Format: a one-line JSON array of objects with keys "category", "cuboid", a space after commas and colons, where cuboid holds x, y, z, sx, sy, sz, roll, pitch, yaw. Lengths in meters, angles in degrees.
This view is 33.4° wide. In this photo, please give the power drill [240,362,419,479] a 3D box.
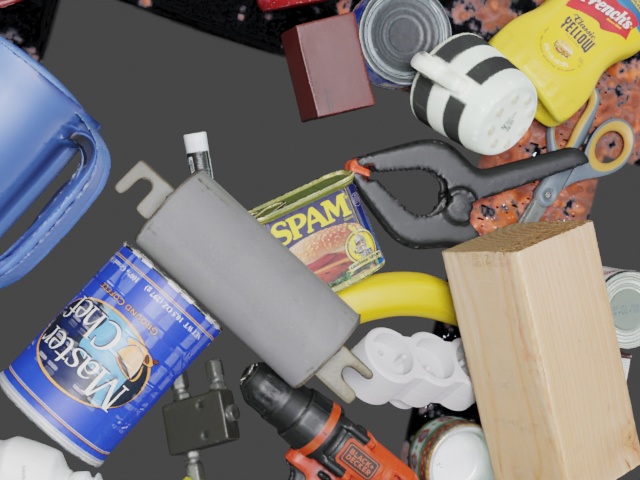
[{"category": "power drill", "cuboid": [-0.033, 0.217, 0.880, 0.184, 0.057, 0.187, 40, 83, -11]}]

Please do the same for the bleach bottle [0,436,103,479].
[{"category": "bleach bottle", "cuboid": [-0.281, 0.193, 0.761, 0.251, 0.068, 0.102, -2, 88, 3]}]

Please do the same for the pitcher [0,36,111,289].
[{"category": "pitcher", "cuboid": [-0.271, -0.028, 0.757, 0.145, 0.149, 0.243, 40, 85, -26]}]

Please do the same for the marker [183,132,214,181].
[{"category": "marker", "cuboid": [-0.092, -0.027, 0.869, 0.020, 0.020, 0.121, -11, 96, -16]}]

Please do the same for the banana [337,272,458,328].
[{"category": "banana", "cuboid": [0.049, 0.062, 0.905, 0.197, 0.037, 0.069, -2, 94, -16]}]

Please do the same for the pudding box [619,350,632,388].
[{"category": "pudding box", "cuboid": [0.226, 0.150, 0.962, 0.090, 0.039, 0.113, 9, 93, -17]}]

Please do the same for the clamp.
[{"category": "clamp", "cuboid": [0.125, -0.037, 0.917, 0.210, 0.036, 0.164, 26, 87, -11]}]

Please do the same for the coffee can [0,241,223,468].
[{"category": "coffee can", "cuboid": [-0.158, 0.086, 0.812, 0.102, 0.103, 0.140, 44, 81, -14]}]

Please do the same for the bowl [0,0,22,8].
[{"category": "bowl", "cuboid": [-0.260, -0.247, 0.788, 0.162, 0.055, 0.162, -1, 93, -16]}]

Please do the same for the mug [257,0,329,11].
[{"category": "mug", "cuboid": [-0.009, -0.231, 0.853, 0.117, 0.093, 0.081, -25, 108, -51]}]

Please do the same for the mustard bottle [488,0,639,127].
[{"category": "mustard bottle", "cuboid": [0.240, -0.194, 0.934, 0.191, 0.058, 0.096, -43, 89, -11]}]

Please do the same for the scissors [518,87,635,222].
[{"category": "scissors", "cuboid": [0.222, -0.041, 0.960, 0.096, 0.016, 0.202, 18, 88, -15]}]

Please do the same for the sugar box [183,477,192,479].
[{"category": "sugar box", "cuboid": [-0.066, 0.275, 0.821, 0.176, 0.048, 0.093, 45, 80, -13]}]

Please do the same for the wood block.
[{"category": "wood block", "cuboid": [0.180, 0.095, 0.864, 0.090, 0.090, 0.206, -20, 101, -33]}]

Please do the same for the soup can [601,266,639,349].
[{"category": "soup can", "cuboid": [0.240, 0.054, 0.927, 0.068, 0.102, 0.068, -1, 94, -17]}]

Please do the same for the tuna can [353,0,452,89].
[{"category": "tuna can", "cuboid": [0.067, -0.171, 0.899, 0.086, 0.034, 0.086, -1, 93, -16]}]

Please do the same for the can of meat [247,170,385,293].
[{"category": "can of meat", "cuboid": [-0.006, 0.001, 0.877, 0.102, 0.057, 0.084, -25, 102, -13]}]

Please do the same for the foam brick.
[{"category": "foam brick", "cuboid": [0.006, -0.141, 0.874, 0.053, 0.051, 0.078, -15, 97, -15]}]
